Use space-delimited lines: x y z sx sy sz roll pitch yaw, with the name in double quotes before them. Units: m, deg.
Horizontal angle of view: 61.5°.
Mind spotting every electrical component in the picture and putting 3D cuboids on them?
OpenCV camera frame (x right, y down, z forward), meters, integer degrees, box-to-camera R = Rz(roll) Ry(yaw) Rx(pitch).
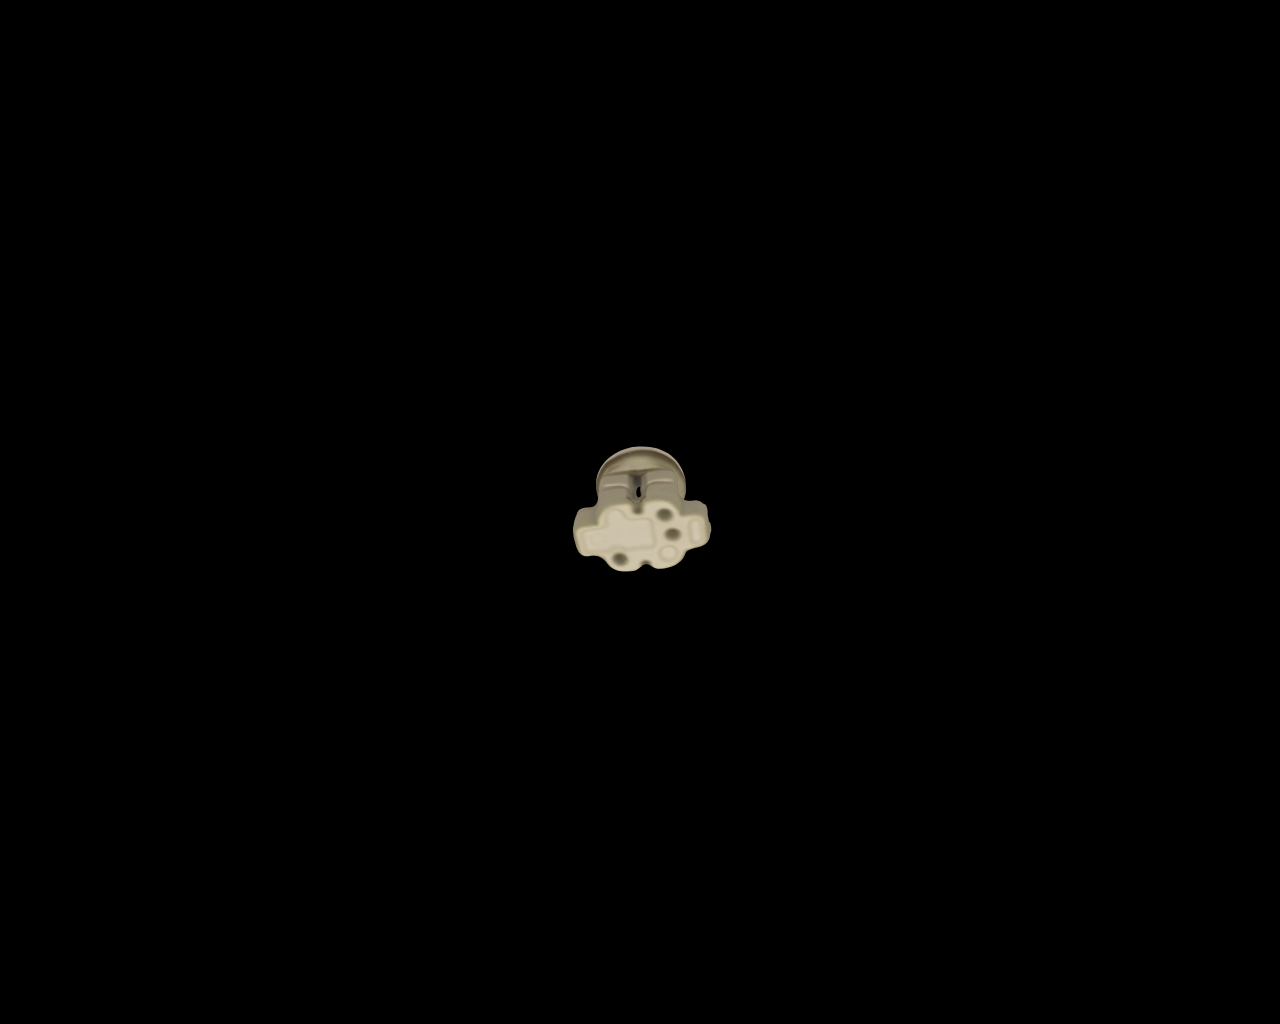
"electrical component" 0.001 -0.003 0.650 0.078 0.057 0.057 -5 37 4
